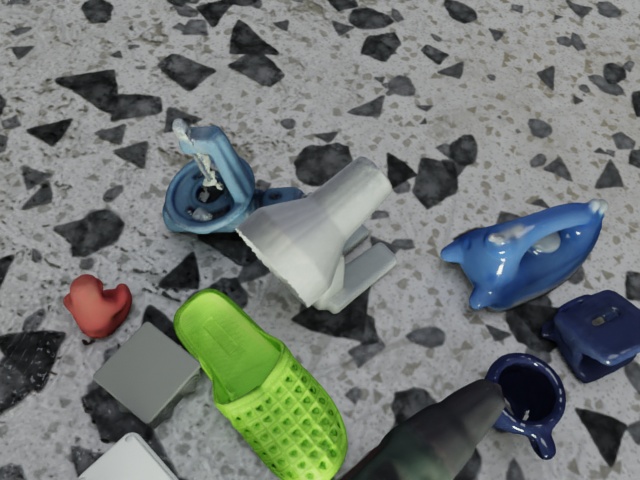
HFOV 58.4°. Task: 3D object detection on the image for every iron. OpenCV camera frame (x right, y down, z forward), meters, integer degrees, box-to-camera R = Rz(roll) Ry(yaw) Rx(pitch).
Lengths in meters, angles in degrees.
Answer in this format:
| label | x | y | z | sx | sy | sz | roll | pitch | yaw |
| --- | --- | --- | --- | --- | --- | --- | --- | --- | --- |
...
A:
| label | x | y | z | sx | sy | sz | roll | pitch | yaw |
| --- | --- | --- | --- | --- | --- | --- | --- | --- | --- |
| iron | 0.301 | -0.006 | 0.766 | 0.259 | 0.141 | 0.118 | -20 | 64 | -16 |

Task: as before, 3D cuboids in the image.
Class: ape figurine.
| label | x | y | z | sx | sy | sz | roll | pitch | yaw |
| --- | --- | --- | --- | --- | --- | --- | --- | --- | --- |
| ape figurine | -0.275 | 0.073 | 0.696 | 0.078 | 0.092 | 0.076 | 8 | 60 | -1 |

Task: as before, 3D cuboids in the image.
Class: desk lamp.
| label | x | y | z | sx | sy | sz | roll | pitch | yaw |
| --- | --- | --- | --- | --- | --- | --- | --- | --- | --- |
| desk lamp | 0.006 | 0.002 | 0.692 | 0.203 | 0.213 | 0.117 | -37 | 69 | -23 |

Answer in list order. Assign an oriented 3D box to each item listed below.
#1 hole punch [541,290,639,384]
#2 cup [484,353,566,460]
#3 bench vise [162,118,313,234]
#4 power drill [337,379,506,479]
| label | x | y | z | sx | sy | sz | roll | pitch | yaw |
| --- | --- | --- | --- | --- | --- | --- | --- | --- | --- |
| hole punch | 0.359 | 0.115 | 0.732 | 0.109 | 0.091 | 0.101 | -21 | 64 | -16 |
| cup | 0.230 | 0.201 | 0.668 | 0.092 | 0.095 | 0.117 | -11 | 62 | -11 |
| bench vise | -0.104 | -0.077 | 0.724 | 0.207 | 0.220 | 0.121 | -10 | 61 | -10 |
| power drill | 0.070 | 0.237 | 0.567 | 0.230 | 0.208 | 0.075 | -34 | 68 | -22 |
